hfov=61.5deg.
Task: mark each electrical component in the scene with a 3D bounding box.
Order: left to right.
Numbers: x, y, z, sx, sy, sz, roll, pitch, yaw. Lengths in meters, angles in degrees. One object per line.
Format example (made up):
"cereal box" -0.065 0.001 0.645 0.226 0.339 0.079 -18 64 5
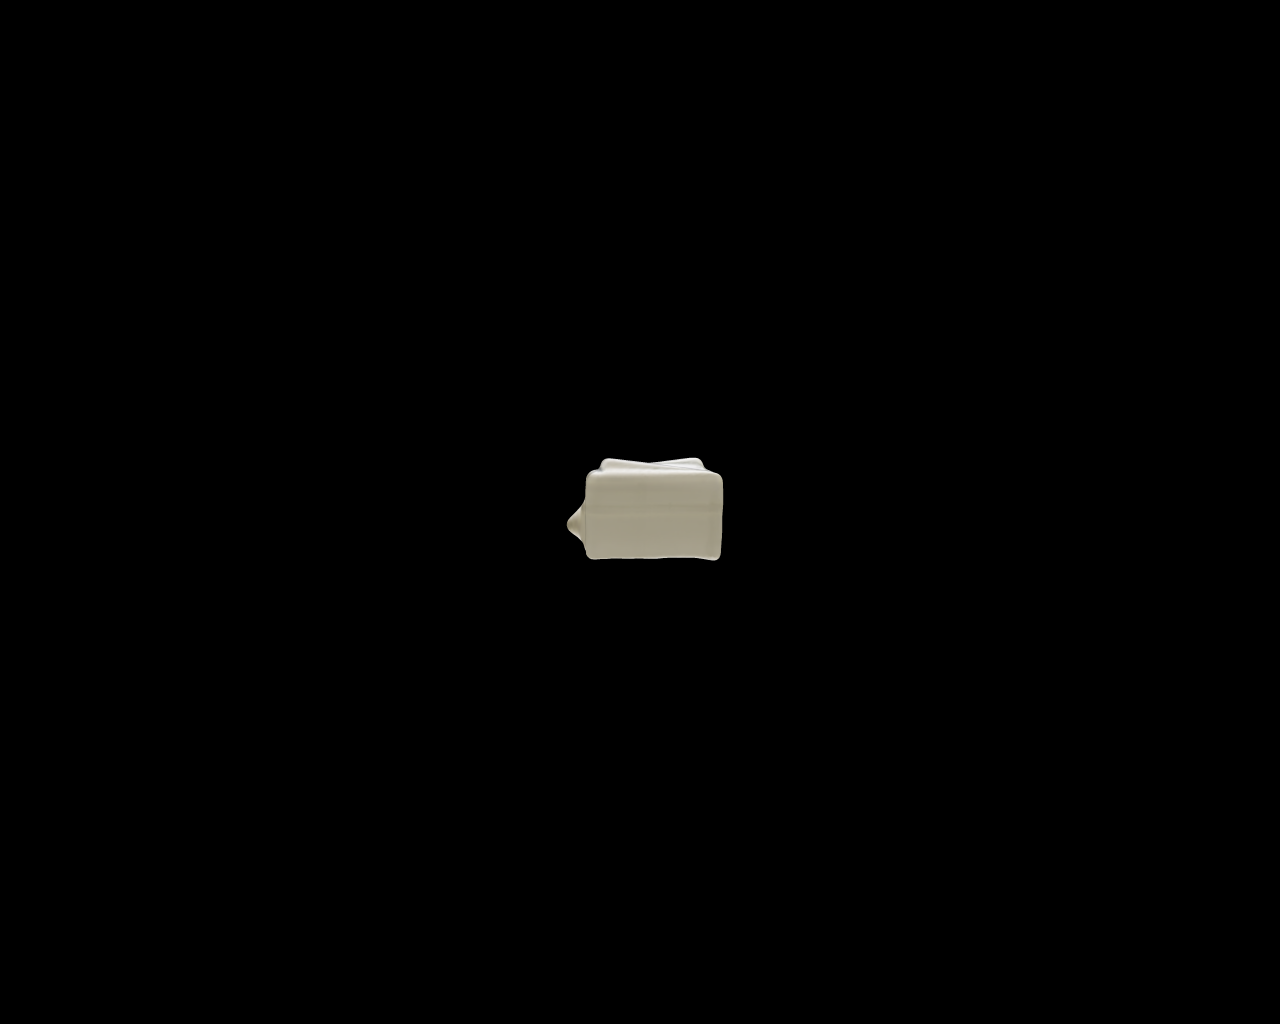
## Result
"electrical component" 0.001 -0.003 0.650 0.096 0.061 0.062 0 4 -2
